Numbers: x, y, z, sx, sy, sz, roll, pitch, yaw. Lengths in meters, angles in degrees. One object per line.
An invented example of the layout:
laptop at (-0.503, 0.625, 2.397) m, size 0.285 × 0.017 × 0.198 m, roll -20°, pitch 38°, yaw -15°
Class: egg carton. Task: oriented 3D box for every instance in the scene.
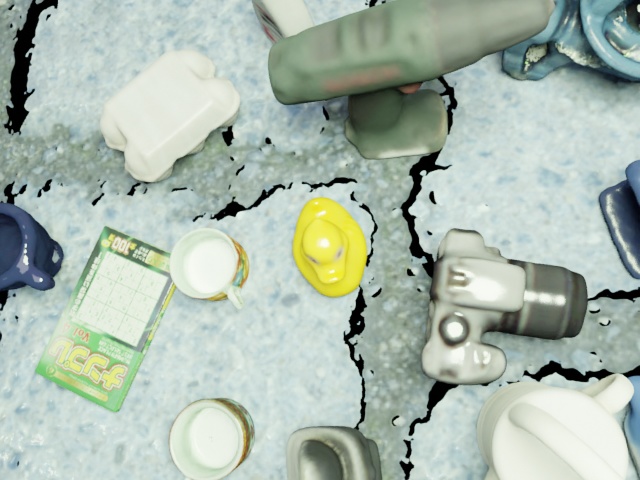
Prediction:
egg carton at (-0.166, -0.139, 0.636) m, size 0.150 × 0.069 × 0.107 m, roll -41°, pitch 75°, yaw -1°

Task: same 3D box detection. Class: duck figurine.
duck figurine at (0.005, 0.002, 0.572) m, size 0.077 × 0.086 × 0.104 m, roll -15°, pitch 76°, yaw 6°

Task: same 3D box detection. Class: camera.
camera at (0.168, 0.066, 0.525) m, size 0.136 × 0.101 × 0.143 m, roll 7°, pitch 79°, yaw 10°

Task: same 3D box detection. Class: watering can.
watering can at (0.182, 0.174, 0.452) m, size 0.100 × 0.194 × 0.173 m, roll 25°, pitch 83°, yaw 13°

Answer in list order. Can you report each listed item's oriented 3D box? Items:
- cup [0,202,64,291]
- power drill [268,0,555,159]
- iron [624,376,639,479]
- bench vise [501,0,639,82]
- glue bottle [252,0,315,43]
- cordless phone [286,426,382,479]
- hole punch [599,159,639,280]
cup at (-0.311, 0.021, 0.612) m, size 0.117 × 0.095 × 0.092 m, roll 32°, pitch 85°, yaw 14°
power drill at (0.076, -0.148, 0.529) m, size 0.229 × 0.208 × 0.075 m, roll -6°, pitch 77°, yaw 8°
iron at (0.347, 0.222, 0.444) m, size 0.118 × 0.141 × 0.258 m, roll -19°, pitch 76°, yaw 5°
bench vise at (0.253, -0.204, 0.508) m, size 0.207 × 0.220 × 0.121 m, roll -5°, pitch 77°, yaw 8°
glue bottle at (-0.046, -0.249, 0.587) m, size 0.078 × 0.173 × 0.037 m, roll 43°, pitch 87°, yaw 15°
cordless phone at (0.005, 0.234, 0.472) m, size 0.094 × 0.185 × 0.147 m, roll -12°, pitch 77°, yaw 6°
hole punch at (0.329, -0.028, 0.525) m, size 0.101 × 0.091 × 0.108 m, roll -18°, pitch 76°, yaw 5°
